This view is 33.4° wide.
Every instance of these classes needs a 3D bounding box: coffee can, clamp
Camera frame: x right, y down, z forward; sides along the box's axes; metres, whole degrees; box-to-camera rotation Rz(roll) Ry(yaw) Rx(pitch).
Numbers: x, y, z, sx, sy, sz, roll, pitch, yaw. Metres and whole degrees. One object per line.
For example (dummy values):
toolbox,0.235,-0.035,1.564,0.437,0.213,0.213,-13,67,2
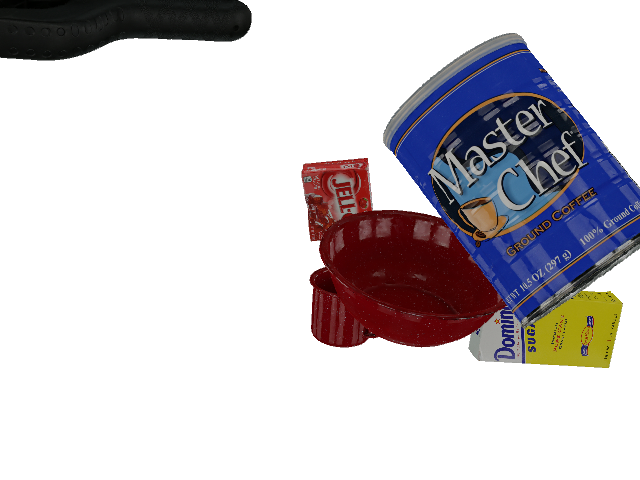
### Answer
coffee can,0.118,-0.035,0.625,0.102,0.140,0.103,-34,-12,-9
clamp,-0.141,-0.144,0.645,0.171,0.039,0.120,-11,31,-29

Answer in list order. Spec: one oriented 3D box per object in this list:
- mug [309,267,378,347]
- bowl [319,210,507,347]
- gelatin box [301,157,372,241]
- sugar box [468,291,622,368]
mug,0.040,0.092,1.414,0.117,0.081,0.093,18,28,30
bowl,0.075,0.038,0.859,0.162,0.055,0.162,7,29,-4
gelatin box,0.020,-0.045,1.184,0.073,0.089,0.030,-4,30,6
sugar box,0.281,0.108,1.337,0.176,0.093,0.048,3,18,-11
